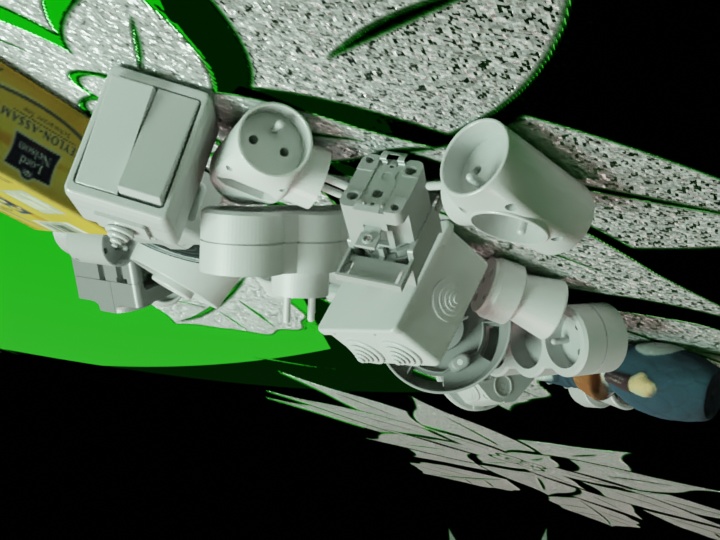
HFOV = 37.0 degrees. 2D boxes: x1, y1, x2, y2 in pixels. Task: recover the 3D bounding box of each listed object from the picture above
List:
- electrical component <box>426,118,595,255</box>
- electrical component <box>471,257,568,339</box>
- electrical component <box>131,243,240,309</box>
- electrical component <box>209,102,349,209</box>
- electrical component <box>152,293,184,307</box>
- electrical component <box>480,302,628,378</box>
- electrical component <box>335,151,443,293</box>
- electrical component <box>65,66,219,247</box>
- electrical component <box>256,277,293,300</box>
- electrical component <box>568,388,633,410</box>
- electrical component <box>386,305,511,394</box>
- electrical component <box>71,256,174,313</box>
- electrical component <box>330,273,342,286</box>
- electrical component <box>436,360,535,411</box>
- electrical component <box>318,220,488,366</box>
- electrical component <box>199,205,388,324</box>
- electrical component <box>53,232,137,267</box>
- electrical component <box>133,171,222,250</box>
[{"bbox_3d":[0.070,-0.042,0.568,0.077,0.044,0.079,28,162,-39],"label":"electrical component"},{"bbox_3d":[0.111,0.019,0.754,0.055,0.045,0.045,20,166,-11],"label":"electrical component"},{"bbox_3d":[-0.152,-0.009,0.964,0.099,0.064,0.099,29,172,5],"label":"electrical component"},{"bbox_3d":[-0.043,-0.060,0.630,0.079,0.043,0.077,21,166,-15],"label":"electrical component"},{"bbox_3d":[-0.206,0.013,1.104,0.066,0.048,0.055,23,172,-24],"label":"electrical component"},{"bbox_3d":[0.156,0.053,0.823,0.074,0.052,0.138,-3,177,-29],"label":"electrical component"},{"bbox_3d":[0.018,-0.030,0.626,0.042,0.081,0.063,11,143,21],"label":"electrical component"},{"bbox_3d":[-0.126,-0.060,0.618,0.062,0.096,0.061,17,166,2],"label":"electrical component"},{"bbox_3d":[-0.063,0.002,0.893,0.043,0.043,0.081,14,166,10],"label":"electrical component"},{"bbox_3d":[0.215,0.099,0.940,0.045,0.045,0.055,24,165,-26],"label":"electrical component"},{"bbox_3d":[0.061,0.044,0.809,0.099,0.099,0.064,16,172,4],"label":"electrical component"},{"bbox_3d":[-0.230,0.006,1.043,0.089,0.055,0.050,7,-158,36],"label":"electrical component"},{"bbox_3d":[0.000,0.000,0.825,0.046,0.040,0.040,19,167,16],"label":"electrical component"},{"bbox_3d":[0.108,0.079,0.921,0.080,0.080,0.051,23,160,-22],"label":"electrical component"},{"bbox_3d":[0.031,0.018,0.736,0.048,0.099,0.100,40,156,-28],"label":"electrical component"},{"bbox_3d":[-0.038,-0.003,0.683,0.138,0.073,0.052,-3,-170,-37],"label":"electrical component"},{"bbox_3d":[-0.249,-0.028,0.997,0.081,0.043,0.043,6,163,36],"label":"electrical component"},{"bbox_3d":[-0.145,-0.049,0.779,0.089,0.050,0.056,3,160,47],"label":"electrical component"}]
